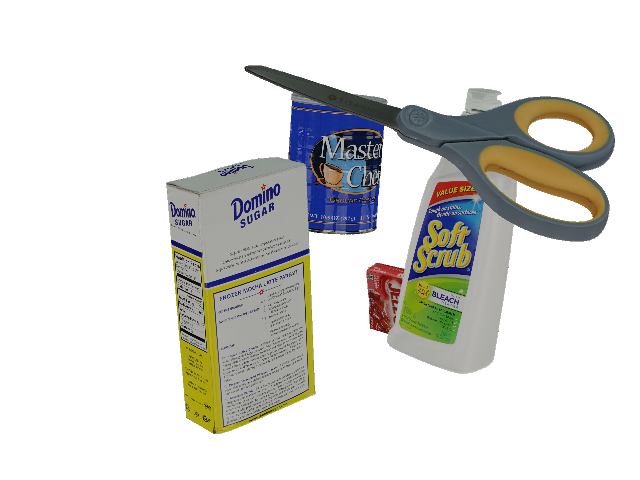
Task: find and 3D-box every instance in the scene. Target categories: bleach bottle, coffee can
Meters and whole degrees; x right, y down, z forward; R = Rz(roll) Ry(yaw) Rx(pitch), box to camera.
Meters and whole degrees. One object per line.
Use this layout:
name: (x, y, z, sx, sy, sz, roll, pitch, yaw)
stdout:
bleach bottle: (0.125, -0.012, 0.966, 0.103, 0.251, 0.067, 19, 21, 39)
coffee can: (0.015, -0.085, 1.149, 0.103, 0.140, 0.103, 4, 12, -1)

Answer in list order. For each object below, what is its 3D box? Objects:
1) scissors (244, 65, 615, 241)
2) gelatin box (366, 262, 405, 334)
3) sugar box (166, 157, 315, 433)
scissors: (0.067, -0.068, 0.561, 0.202, 0.096, 0.016, 33, -33, 18)
gelatin box: (0.097, 0.078, 1.348, 0.073, 0.089, 0.030, 14, 32, 33)
sugar box: (-0.053, 0.037, 0.737, 0.093, 0.176, 0.048, -18, 23, -39)
